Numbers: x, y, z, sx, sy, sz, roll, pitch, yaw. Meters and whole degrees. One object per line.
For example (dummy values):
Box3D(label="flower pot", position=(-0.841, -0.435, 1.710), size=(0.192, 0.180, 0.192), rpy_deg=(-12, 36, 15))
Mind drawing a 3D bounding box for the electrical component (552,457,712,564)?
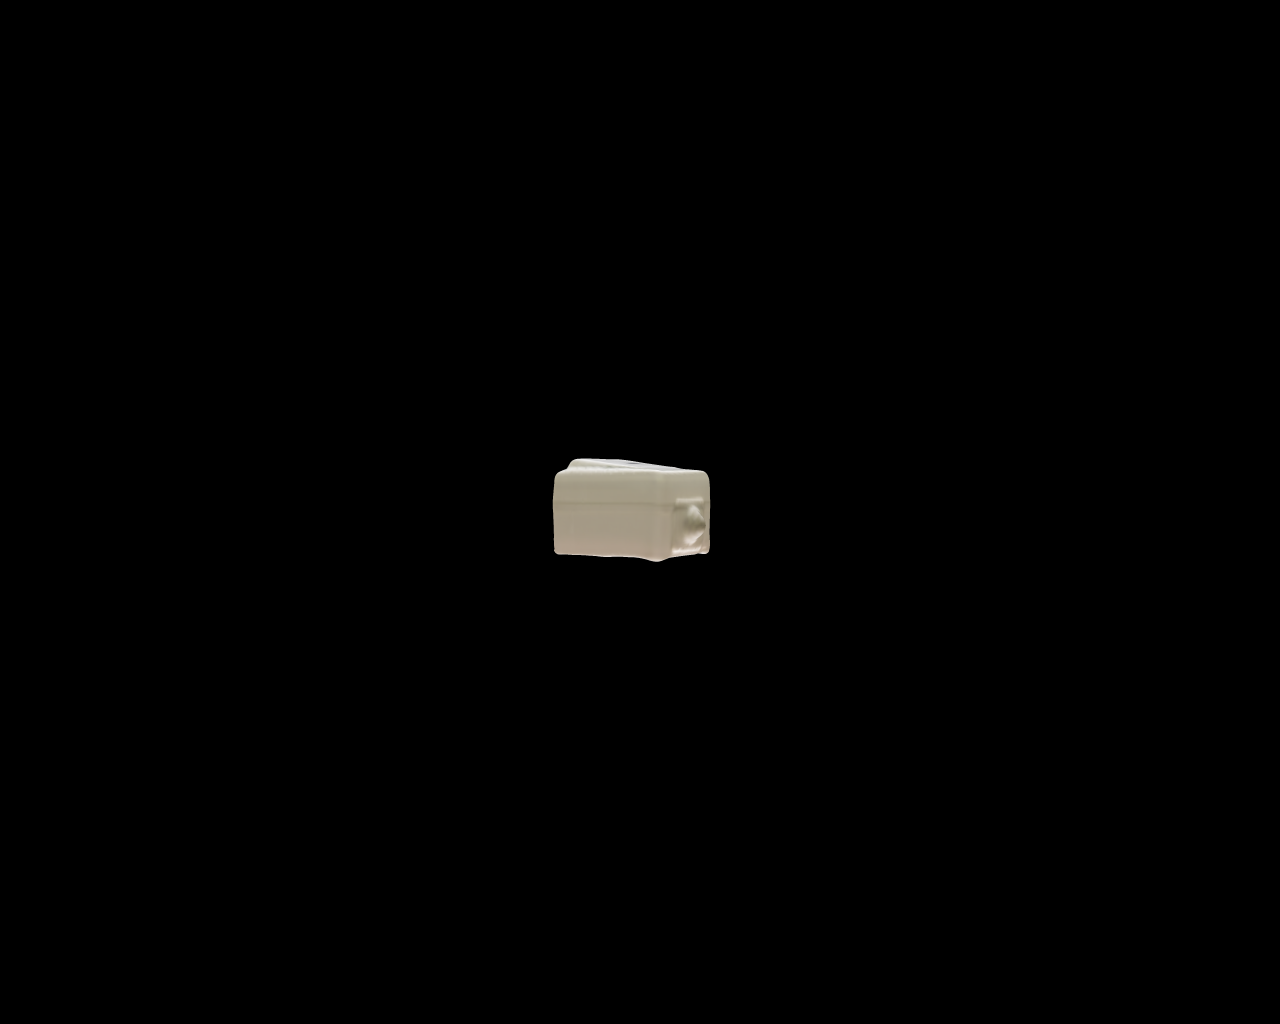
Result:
Box3D(label="electrical component", position=(0.001, -0.003, 0.650), size=(0.096, 0.061, 0.062), rpy_deg=(1, 3, 34))
